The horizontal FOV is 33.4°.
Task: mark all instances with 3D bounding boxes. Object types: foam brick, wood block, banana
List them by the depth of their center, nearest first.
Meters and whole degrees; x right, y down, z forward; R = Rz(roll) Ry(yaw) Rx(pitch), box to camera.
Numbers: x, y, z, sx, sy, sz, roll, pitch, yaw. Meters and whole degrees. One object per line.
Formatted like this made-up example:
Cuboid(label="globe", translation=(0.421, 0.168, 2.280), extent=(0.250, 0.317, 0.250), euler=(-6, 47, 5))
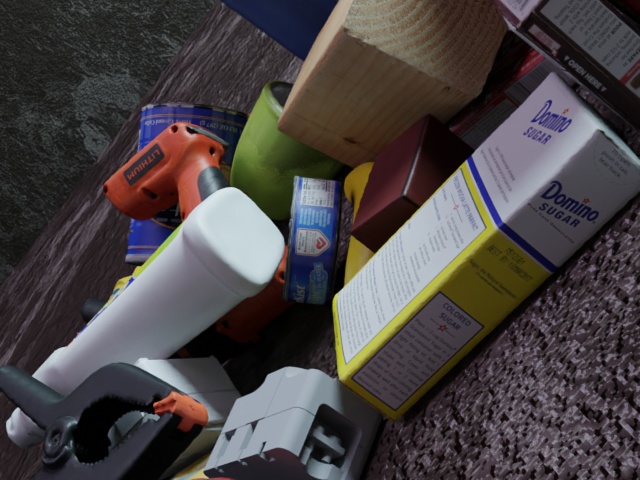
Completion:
Cuboid(label="foam brick", translation=(0.060, -0.025, 0.635), extent=(0.051, 0.053, 0.078), euler=(-38, 22, 42))
Cuboid(label="banana", translation=(0.032, -0.009, 0.703), extent=(0.070, 0.037, 0.197), euler=(-45, 19, 29))
Cuboid(label="wood block", translation=(0.045, -0.119, 0.709), extent=(0.090, 0.090, 0.206), euler=(-66, 8, -14))

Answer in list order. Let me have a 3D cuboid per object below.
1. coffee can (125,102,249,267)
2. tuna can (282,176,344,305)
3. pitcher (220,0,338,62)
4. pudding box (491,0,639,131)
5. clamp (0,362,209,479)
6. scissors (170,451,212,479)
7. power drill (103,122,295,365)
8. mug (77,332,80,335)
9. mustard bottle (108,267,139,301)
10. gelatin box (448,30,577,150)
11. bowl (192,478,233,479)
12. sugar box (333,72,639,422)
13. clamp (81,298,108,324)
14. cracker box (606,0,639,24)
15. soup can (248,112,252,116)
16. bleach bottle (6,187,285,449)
Cuboid(label="coffee can", translation=(-0.116, -0.044, 0.957), extent=(0.103, 0.102, 0.140), euler=(172, 104, -67))
Cuboid(label="tuna can", translation=(-0.005, 0.001, 0.719), extent=(0.086, 0.033, 0.086), euler=(-179, 95, -89))
Cuboid(label="pitcher", translation=(-0.007, -0.230, 0.881), extent=(0.149, 0.242, 0.145), euler=(-28, 30, 55))
Cuboid(label="pudding box", translation=(0.131, -0.110, 0.550), extent=(0.039, 0.090, 0.113), euler=(-49, 18, 19))
Cuboid(label="clamp", translation=(-0.155, 0.123, 0.665), extent=(0.210, 0.036, 0.164), euler=(-30, 48, 28))
Cuboid(label="scissors", translation=(-0.112, 0.169, 0.643), extent=(0.201, 0.016, 0.096), euler=(-29, 1, -3))
Cuboid(label="power drill", translation=(-0.108, 0.016, 0.838), extent=(0.185, 0.057, 0.188), euler=(-37, 60, 19))
Cuboid(label="mug", translation=(-0.181, 0.137, 0.896), extent=(0.081, 0.093, 0.117), euler=(-60, 23, -5))
Cuboid(label="mustard bottle", translation=(-0.206, 0.098, 1.083), extent=(0.191, 0.058, 0.096), euler=(-60, 17, -22))
Cuboid(label="gelatin box", translation=(0.120, -0.101, 0.662), extent=(0.089, 0.030, 0.073), euler=(-39, 22, 39))
Cuboid(label="bowl", translation=(-0.074, 0.170, 0.470), extent=(0.162, 0.055, 0.162), euler=(-14, 50, 17))
Cuboid(label="sugar box", translation=(0.080, 0.002, 0.545), extent=(0.176, 0.048, 0.093), euler=(-44, 20, 18))
Cuboid(label="clamp", translation=(-0.150, 0.074, 0.935), extent=(0.120, 0.039, 0.171), euler=(-17, 17, -6))
Cuboid(label="cracker box", translation=(0.134, -0.197, 0.584), extent=(0.072, 0.164, 0.213), euler=(-51, 17, 16))
Cuboid(label="soup can", translation=(-0.052, -0.088, 1.024), extent=(0.102, 0.068, 0.068), euler=(-41, 21, 38))
Cuboid(label="bleach bottle", translation=(-0.136, 0.070, 0.746), extent=(0.251, 0.068, 0.102), euler=(-41, 7, 21))
